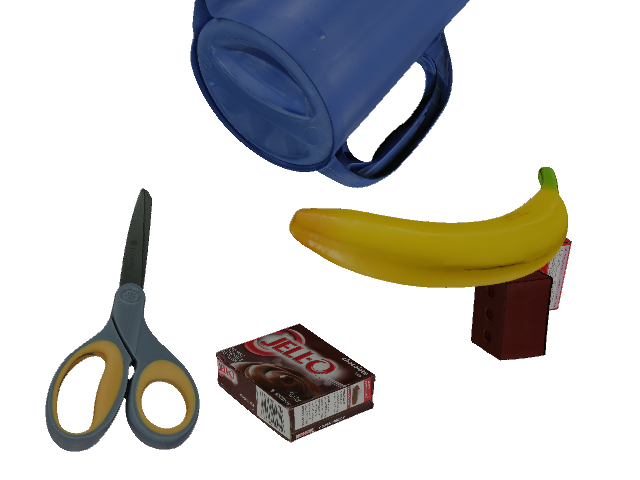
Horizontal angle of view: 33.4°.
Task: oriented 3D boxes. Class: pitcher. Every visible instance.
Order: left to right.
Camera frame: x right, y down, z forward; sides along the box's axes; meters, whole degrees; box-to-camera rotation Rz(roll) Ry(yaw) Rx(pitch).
[{"bbox_3d":[0.033,-0.165,0.808,0.145,0.149,0.242,25,57,32],"label":"pitcher"}]

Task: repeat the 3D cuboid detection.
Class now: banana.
[{"bbox_3d":[0.078,-0.001,0.617,0.197,0.037,0.070,-9,42,-32],"label":"banana"}]

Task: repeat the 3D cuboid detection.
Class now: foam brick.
[{"bbox_3d":[0.176,0.065,0.986,0.051,0.078,0.053,-6,18,-24],"label":"foam brick"}]

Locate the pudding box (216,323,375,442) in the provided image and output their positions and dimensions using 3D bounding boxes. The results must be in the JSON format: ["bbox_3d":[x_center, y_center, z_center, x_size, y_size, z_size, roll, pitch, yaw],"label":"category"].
[{"bbox_3d":[-0.022,0.118,0.906,0.089,0.039,0.114,-18,32,-32],"label":"pudding box"}]

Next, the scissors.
[{"bbox_3d":[-0.103,0.050,0.662,0.096,0.201,0.016,20,-43,0],"label":"scissors"}]

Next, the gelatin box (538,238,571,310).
[{"bbox_3d":[0.240,0.025,1.193,0.030,0.089,0.073,-10,31,-24],"label":"gelatin box"}]
